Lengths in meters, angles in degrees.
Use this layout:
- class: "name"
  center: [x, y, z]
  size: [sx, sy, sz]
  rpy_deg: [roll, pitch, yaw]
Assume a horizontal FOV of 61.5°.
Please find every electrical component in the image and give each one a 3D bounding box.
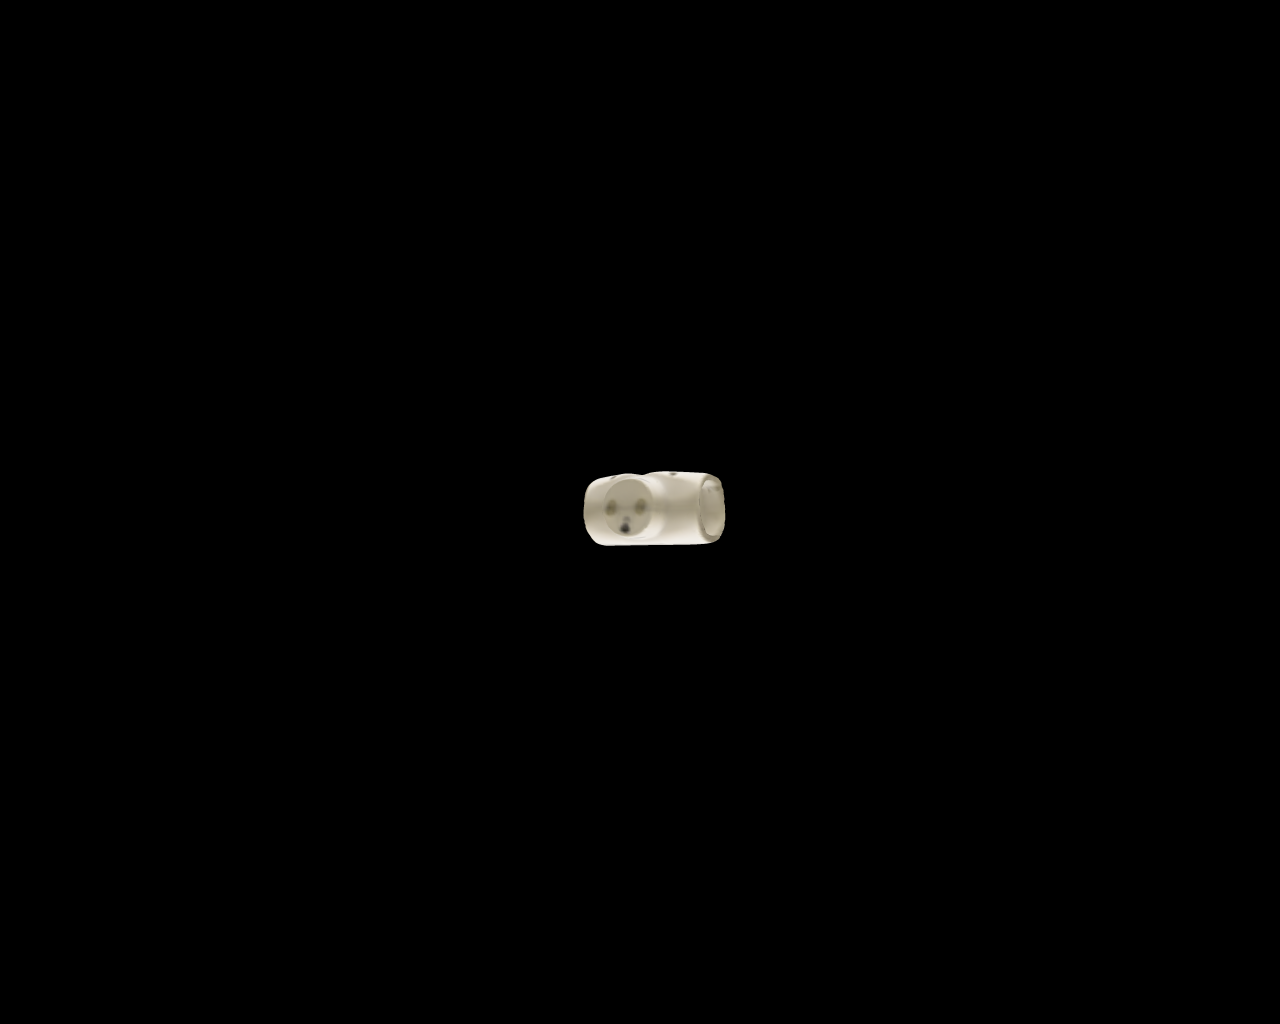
- class: "electrical component"
  center: [0.001, -0.003, 0.650]
  size: [0.077, 0.043, 0.079]
  rpy_deg: [-2, -3, 27]
